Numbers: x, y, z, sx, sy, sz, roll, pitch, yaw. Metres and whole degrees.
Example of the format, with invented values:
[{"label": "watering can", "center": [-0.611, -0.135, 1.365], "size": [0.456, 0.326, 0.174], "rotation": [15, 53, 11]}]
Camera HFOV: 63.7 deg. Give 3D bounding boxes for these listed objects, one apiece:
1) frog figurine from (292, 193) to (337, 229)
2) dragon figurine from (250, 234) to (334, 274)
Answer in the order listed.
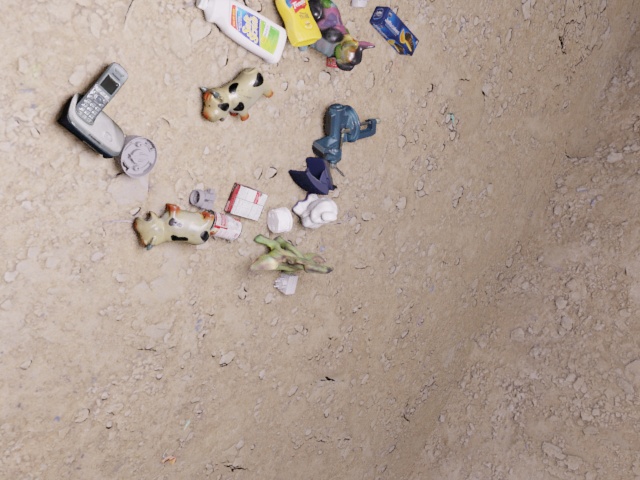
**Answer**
[{"label": "frog figurine", "center": [0.005, -0.083, 1.651], "size": [0.139, 0.161, 0.120], "rotation": [-23, 125, -36]}, {"label": "dragon figurine", "center": [-0.062, 0.073, 1.604], "size": [0.410, 0.244, 0.121], "rotation": [5, 101, -43]}]
